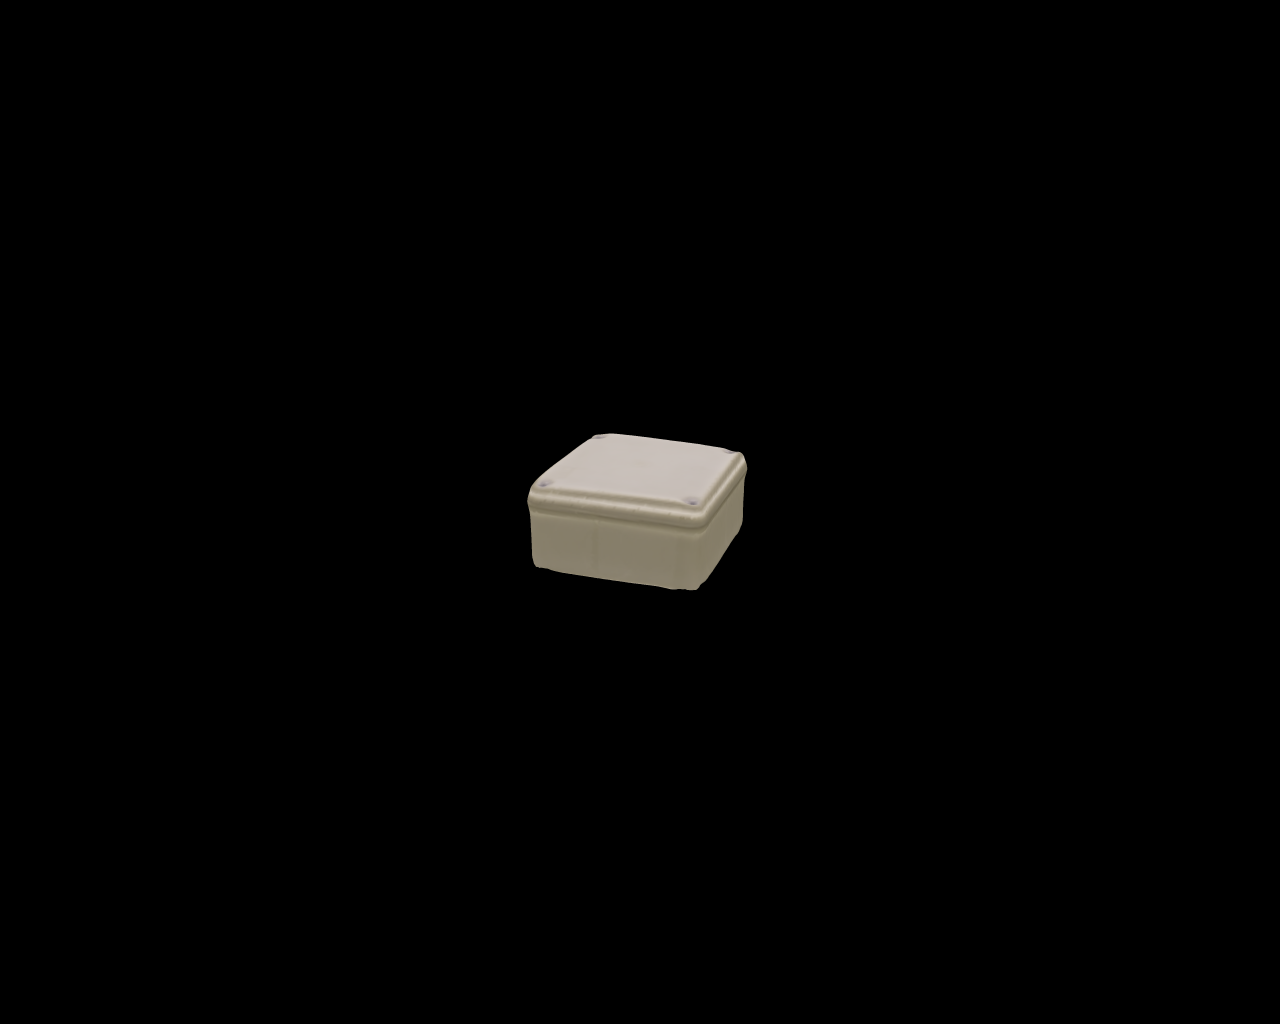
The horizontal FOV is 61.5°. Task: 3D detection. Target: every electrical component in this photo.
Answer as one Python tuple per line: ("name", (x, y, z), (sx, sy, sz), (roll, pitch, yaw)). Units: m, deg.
("electrical component", (0.001, -0.003, 0.650), (0.109, 0.056, 0.109), (8, 24, 18))
